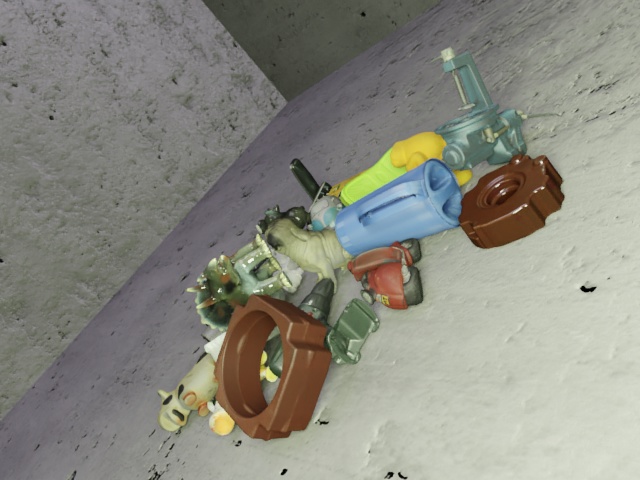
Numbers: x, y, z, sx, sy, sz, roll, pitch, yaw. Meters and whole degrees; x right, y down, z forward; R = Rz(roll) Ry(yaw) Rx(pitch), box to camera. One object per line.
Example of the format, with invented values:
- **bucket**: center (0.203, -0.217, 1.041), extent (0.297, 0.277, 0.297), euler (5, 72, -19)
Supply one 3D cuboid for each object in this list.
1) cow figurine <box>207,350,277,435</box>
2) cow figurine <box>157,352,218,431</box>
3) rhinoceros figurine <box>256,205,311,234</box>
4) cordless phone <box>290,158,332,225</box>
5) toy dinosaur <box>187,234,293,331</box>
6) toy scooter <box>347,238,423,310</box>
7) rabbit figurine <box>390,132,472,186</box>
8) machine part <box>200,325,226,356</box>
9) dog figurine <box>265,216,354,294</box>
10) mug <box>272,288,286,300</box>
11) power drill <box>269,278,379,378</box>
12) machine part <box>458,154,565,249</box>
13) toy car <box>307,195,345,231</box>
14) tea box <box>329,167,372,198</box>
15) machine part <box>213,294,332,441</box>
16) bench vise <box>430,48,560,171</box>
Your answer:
- **cow figurine**: center (-0.159, 0.289, 1.020), extent (0.167, 0.068, 0.098), euler (-50, 14, -30)
- **cow figurine**: center (-0.274, 0.320, 1.151), extent (0.195, 0.085, 0.127), euler (-51, 27, -14)
- **rhinoceros figurine**: center (-0.094, -0.039, 1.381), extent (0.190, 0.112, 0.073), euler (-11, 42, 54)
- **cordless phone**: center (-0.028, -0.123, 1.445), extent (0.089, 0.184, 0.147), euler (-22, 28, 35)
- **toy dinosaur**: center (-0.174, 0.087, 1.142), extent (0.192, 0.131, 0.405), euler (-31, 3, -6)
- **toy scooter**: center (0.110, 0.060, 0.937), extent (0.135, 0.075, 0.184), euler (-9, 28, 13)
- **rabbit figurine**: center (0.233, -0.133, 1.126), extent (0.162, 0.121, 0.173), euler (-10, 51, 41)
- **machine part**: center (-0.204, 0.188, 1.300), extent (0.243, 0.079, 0.079), euler (-50, 21, -18)
- **dog figurine**: center (-0.002, -0.002, 1.142), extent (0.172, 0.190, 0.121), euler (-48, 21, -17)
- **mug**: center (-0.126, 0.148, 1.243), extent (0.109, 0.080, 0.107), euler (-38, 10, 21)
- **power drill**: center (0.009, 0.151, 0.974), extent (0.207, 0.086, 0.232), euler (-7, 41, 52)
- **machine part**: center (0.310, -0.065, 0.884), extent (0.179, 0.056, 0.179), euler (-38, 21, 17)
- **toy car**: center (0.032, -0.056, 1.267), extent (0.109, 0.103, 0.161), euler (-34, -1, 26)
- **tea box**: center (0.092, -0.114, 1.370), extent (0.170, 0.068, 0.098), euler (-22, 28, 42)
- **machine part**: center (-0.081, 0.205, 0.885), extent (0.201, 0.087, 0.201), euler (23, 96, 51)
- **bench vise**: center (0.291, -0.242, 0.984), extent (0.224, 0.240, 0.129), euler (-29, 12, -18)
